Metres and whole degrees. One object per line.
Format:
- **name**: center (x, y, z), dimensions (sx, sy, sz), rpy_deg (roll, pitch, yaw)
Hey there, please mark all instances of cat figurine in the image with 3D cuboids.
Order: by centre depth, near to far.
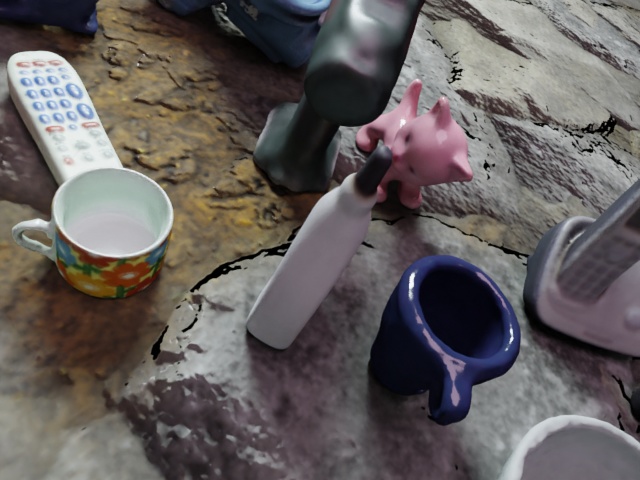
- **cat figurine**: center (0.089, -0.090, 0.520), dimensions (0.067, 0.117, 0.127), rpy_deg (9, 51, -21)

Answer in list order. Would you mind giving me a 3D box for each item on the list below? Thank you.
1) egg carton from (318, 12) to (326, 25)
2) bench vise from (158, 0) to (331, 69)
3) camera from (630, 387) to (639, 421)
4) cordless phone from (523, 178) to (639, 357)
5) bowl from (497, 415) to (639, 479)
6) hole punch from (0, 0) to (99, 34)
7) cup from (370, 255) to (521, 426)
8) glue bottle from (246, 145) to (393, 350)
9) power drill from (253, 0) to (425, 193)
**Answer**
- **egg carton**: center (-0.017, -0.288, 0.650), dimensions (0.150, 0.069, 0.107), rpy_deg (37, 47, 2)
- **bench vise**: center (-0.064, -0.283, 0.518), dimensions (0.208, 0.219, 0.121), rpy_deg (16, 49, -16)
- **camera**: center (0.314, 0.167, 0.452), dimensions (0.137, 0.100, 0.143), rpy_deg (0, 56, -28)
- **cordless phone**: center (0.281, 0.015, 0.494), dimensions (0.148, 0.185, 0.094), rpy_deg (18, 49, -14)
- **bowl**: center (0.167, 0.204, 0.363), dimensions (0.168, 0.074, 0.167), rpy_deg (15, 50, -18)
- **hole punch**: center (-0.233, -0.246, 0.488), dimensions (0.101, 0.091, 0.108), rpy_deg (0, 55, -28)
- **cup**: center (0.075, 0.081, 0.395), dimensions (0.092, 0.095, 0.118), rpy_deg (22, 48, -11)
- **glue bottle**: center (0.003, 0.001, 0.365), dimensions (0.037, 0.173, 0.078), rpy_deg (30, 47, -4)
- **power drill**: center (0.019, -0.147, 0.465), dimensions (0.076, 0.208, 0.229), rpy_deg (22, 48, -11)
